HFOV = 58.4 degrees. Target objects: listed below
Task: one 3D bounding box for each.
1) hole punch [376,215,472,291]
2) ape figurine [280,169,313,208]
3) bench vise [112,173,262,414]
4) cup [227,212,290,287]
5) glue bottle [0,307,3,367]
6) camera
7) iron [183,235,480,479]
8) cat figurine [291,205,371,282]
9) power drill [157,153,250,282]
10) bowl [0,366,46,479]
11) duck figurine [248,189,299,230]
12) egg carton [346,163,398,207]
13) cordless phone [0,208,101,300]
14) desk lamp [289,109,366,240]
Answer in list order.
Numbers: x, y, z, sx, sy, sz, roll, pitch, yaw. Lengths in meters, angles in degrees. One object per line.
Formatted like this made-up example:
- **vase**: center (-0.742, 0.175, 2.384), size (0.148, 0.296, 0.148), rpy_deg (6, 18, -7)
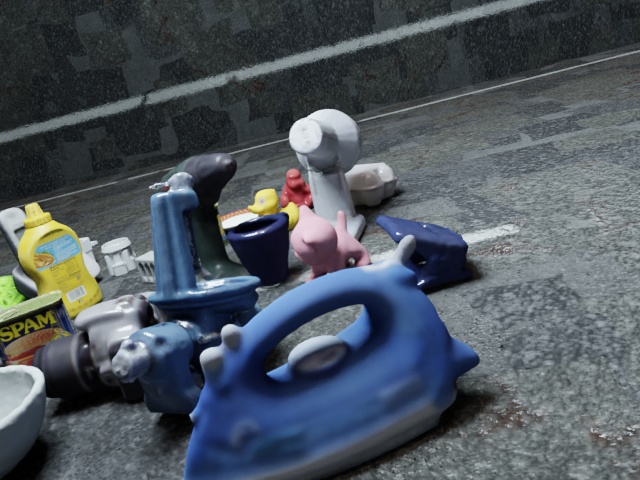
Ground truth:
- **hole punch**: center (0.130, 0.005, 0.725), size (0.101, 0.091, 0.108), rpy_deg (-16, 17, -5)
- **ape figurine**: center (-0.051, -0.105, 1.216), size (0.078, 0.092, 0.076), rpy_deg (-15, 17, 0)
- **bench vise**: center (-0.131, 0.050, 0.581), size (0.121, 0.220, 0.207), rpy_deg (-13, 18, 7)
- **cup**: center (-0.075, 0.014, 0.858), size (0.091, 0.095, 0.118), rpy_deg (-2, 21, 35)
- **glue bottle**: center (-0.481, 0.099, 0.796), size (0.078, 0.173, 0.037), rpy_deg (-22, 19, -21)
- **camera**: center (-0.251, 0.120, 0.665), size (0.137, 0.101, 0.143), rpy_deg (-16, 17, -2)
- **iron**: center (-0.007, 0.098, 0.462), size (0.259, 0.141, 0.118), rpy_deg (-21, 18, -19)
- **cat figurine**: center (0.007, 0.003, 0.788), size (0.067, 0.118, 0.128), rpy_deg (-2, 22, 36)
- **power drill**: center (-0.169, -0.030, 0.883), size (0.076, 0.209, 0.228), rpy_deg (-28, 21, -35)
- **bowl**: center (-0.336, 0.195, 0.544), size (0.167, 0.075, 0.167), rpy_deg (-13, 17, 5)
- **duck figurine**: center (-0.092, -0.058, 1.113), size (0.105, 0.086, 0.077), rpy_deg (-23, 19, -25)
- **egg carton**: center (0.079, -0.111, 1.165), size (0.149, 0.069, 0.107), rpy_deg (0, 23, 39)
- **cordless phone**: center (-0.494, 0.019, 1.036), size (0.094, 0.185, 0.148), rpy_deg (-9, 18, 18)
- **desk lamp**: center (0.012, -0.111, 0.978), size (0.117, 0.214, 0.203), rpy_deg (-10, 18, 16)
